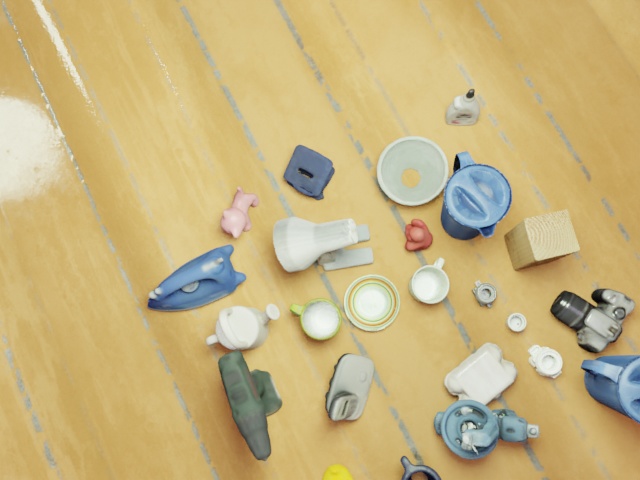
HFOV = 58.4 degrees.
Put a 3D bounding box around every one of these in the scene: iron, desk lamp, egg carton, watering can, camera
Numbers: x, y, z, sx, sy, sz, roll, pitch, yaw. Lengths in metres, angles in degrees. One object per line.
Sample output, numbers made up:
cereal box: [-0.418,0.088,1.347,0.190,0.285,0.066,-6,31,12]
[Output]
iron: [-0.312,0.101,1.341,0.258,0.141,0.118,-26,79,2]
desk lamp: [0.012,0.005,1.285,0.203,0.213,0.118,-10,80,5]
egg carton: [0.359,0.308,1.275,0.150,0.069,0.107,-40,79,-1]
watering can: [-0.176,0.193,1.286,0.101,0.194,0.173,44,88,11]
camera: [0.592,0.158,1.258,0.136,0.101,0.143,34,86,10]

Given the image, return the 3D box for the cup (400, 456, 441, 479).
cup: [0.210,0.517,1.245,0.091,0.095,0.117,-34,79,0]

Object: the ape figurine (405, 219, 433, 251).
ape figurine: [0.225,-0.010,1.327,0.076,0.092,0.078,35,86,10]

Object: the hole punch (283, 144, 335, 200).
hole punch: [-0.026,-0.161,1.378,0.108,0.091,0.101,29,85,10]

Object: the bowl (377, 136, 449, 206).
bowl: [0.218,-0.157,1.360,0.167,0.075,0.167,-1,81,6]

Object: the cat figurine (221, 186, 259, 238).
cat figurine: [-0.199,-0.066,1.367,0.067,0.118,0.128,11,82,8]

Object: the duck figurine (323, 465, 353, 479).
duck figurine: [0.038,0.555,1.262,0.077,0.086,0.104,-9,80,5]

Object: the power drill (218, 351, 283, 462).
power drill: [-0.145,0.352,1.250,0.075,0.208,0.229,-27,79,2]

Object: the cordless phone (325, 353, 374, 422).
cordless phone: [0.060,0.323,1.245,0.094,0.185,0.148,13,83,8]

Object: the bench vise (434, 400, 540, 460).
bench vise: [0.347,0.385,1.187,0.207,0.220,0.121,-17,80,3]

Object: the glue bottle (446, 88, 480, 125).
glue bottle: [0.336,-0.310,1.321,0.078,0.173,0.037,-2,81,6]
